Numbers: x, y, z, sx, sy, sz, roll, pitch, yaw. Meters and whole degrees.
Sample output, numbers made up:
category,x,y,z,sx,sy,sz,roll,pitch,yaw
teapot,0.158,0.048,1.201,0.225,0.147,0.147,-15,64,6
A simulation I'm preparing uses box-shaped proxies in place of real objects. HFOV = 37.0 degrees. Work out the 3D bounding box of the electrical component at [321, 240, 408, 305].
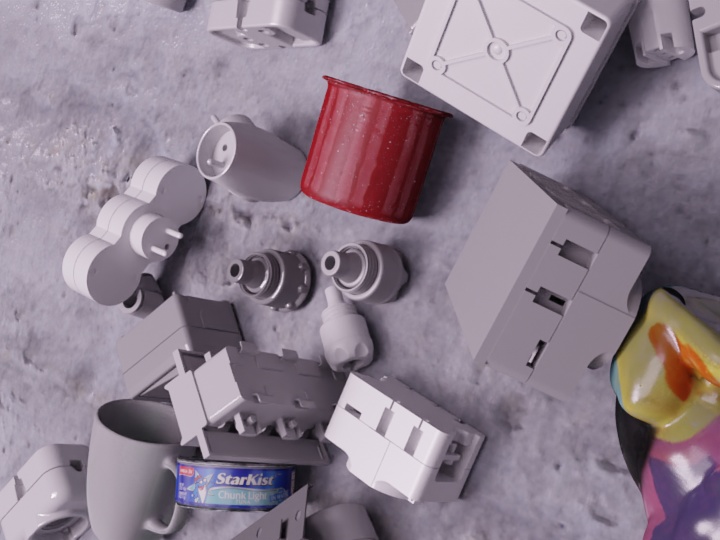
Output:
category,x,y,z,sx,sy,sz,roll,pitch,yaw
electrical component,0.000,0.000,0.742,0.043,0.062,0.043,-10,75,40

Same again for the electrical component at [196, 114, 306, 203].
category,x,y,z,sx,sy,sz,roll,pitch,yaw
electrical component,-0.091,-0.093,0.829,0.044,0.077,0.079,-51,53,20

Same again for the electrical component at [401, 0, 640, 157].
category,x,y,z,sx,sy,sz,roll,pitch,yaw
electrical component,0.093,-0.142,0.644,0.109,0.056,0.108,33,138,11

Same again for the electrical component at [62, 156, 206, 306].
category,x,y,z,sx,sy,sz,roll,pitch,yaw
electrical component,-0.173,-0.029,0.876,0.074,0.052,0.138,21,66,41

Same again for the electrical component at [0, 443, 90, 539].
category,x,y,z,sx,sy,sz,roll,pitch,yaw
electrical component,-0.270,0.203,0.938,0.095,0.054,0.059,-45,56,25

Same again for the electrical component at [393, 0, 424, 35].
category,x,y,z,sx,sy,sz,roll,pitch,yaw
electrical component,0.060,-0.194,0.731,0.061,0.062,0.096,-42,57,27

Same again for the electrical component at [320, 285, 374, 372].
category,x,y,z,sx,sy,sz,roll,pitch,yaw
electrical component,-0.012,0.040,0.764,0.035,0.035,0.061,-34,58,31

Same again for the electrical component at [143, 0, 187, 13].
category,x,y,z,sx,sy,sz,roll,pitch,yaw
electrical component,-0.174,-0.258,0.951,0.055,0.055,0.047,29,104,40

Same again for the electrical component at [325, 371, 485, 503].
category,x,y,z,sx,sy,sz,roll,pitch,yaw
electrical component,0.027,0.112,0.705,0.089,0.050,0.055,29,100,40

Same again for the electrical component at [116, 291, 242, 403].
category,x,y,z,sx,sy,sz,roll,pitch,yaw
electrical component,-0.145,0.070,0.853,0.096,0.062,0.061,-37,59,29

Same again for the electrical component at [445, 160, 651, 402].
category,x,y,z,sx,sy,sz,roll,pitch,yaw
electrical component,0.101,0.002,0.598,0.089,0.062,0.150,-63,7,12

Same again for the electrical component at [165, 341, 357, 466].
category,x,y,z,sx,sy,sz,roll,pitch,yaw
electrical component,-0.064,0.090,0.739,0.063,0.121,0.078,-37,59,27

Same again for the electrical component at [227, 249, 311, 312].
category,x,y,z,sx,sy,sz,roll,pitch,yaw
electrical component,-0.071,0.005,0.802,0.048,0.062,0.048,-10,75,39

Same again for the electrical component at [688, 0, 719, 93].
category,x,y,z,sx,sy,sz,roll,pitch,yaw
electrical component,0.218,-0.138,0.586,0.054,0.059,0.095,-16,71,37

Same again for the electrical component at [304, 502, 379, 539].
category,x,y,z,sx,sy,sz,roll,pitch,yaw
electrical component,-0.013,0.188,0.721,0.055,0.055,0.047,-41,54,27

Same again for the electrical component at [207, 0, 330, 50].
category,x,y,z,sx,sy,sz,roll,pitch,yaw
electrical component,-0.071,-0.212,0.853,0.095,0.054,0.059,8,86,41

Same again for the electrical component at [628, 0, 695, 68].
category,x,y,z,sx,sy,sz,roll,pitch,yaw
electrical component,0.177,-0.147,0.637,0.040,0.040,0.046,-14,78,38
